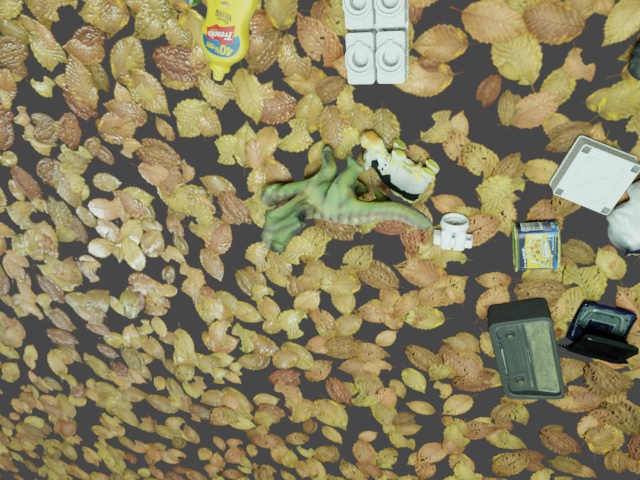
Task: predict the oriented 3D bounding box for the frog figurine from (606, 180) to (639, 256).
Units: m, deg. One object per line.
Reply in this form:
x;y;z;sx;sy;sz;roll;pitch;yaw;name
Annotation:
0.592;-0.052;0.930;0.137;0.122;0.161;-9;79;30;frog figurine

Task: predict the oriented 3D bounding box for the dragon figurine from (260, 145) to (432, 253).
0.003;-0.050;0.986;0.244;0.416;0.120;-37;125;-8;dragon figurine
